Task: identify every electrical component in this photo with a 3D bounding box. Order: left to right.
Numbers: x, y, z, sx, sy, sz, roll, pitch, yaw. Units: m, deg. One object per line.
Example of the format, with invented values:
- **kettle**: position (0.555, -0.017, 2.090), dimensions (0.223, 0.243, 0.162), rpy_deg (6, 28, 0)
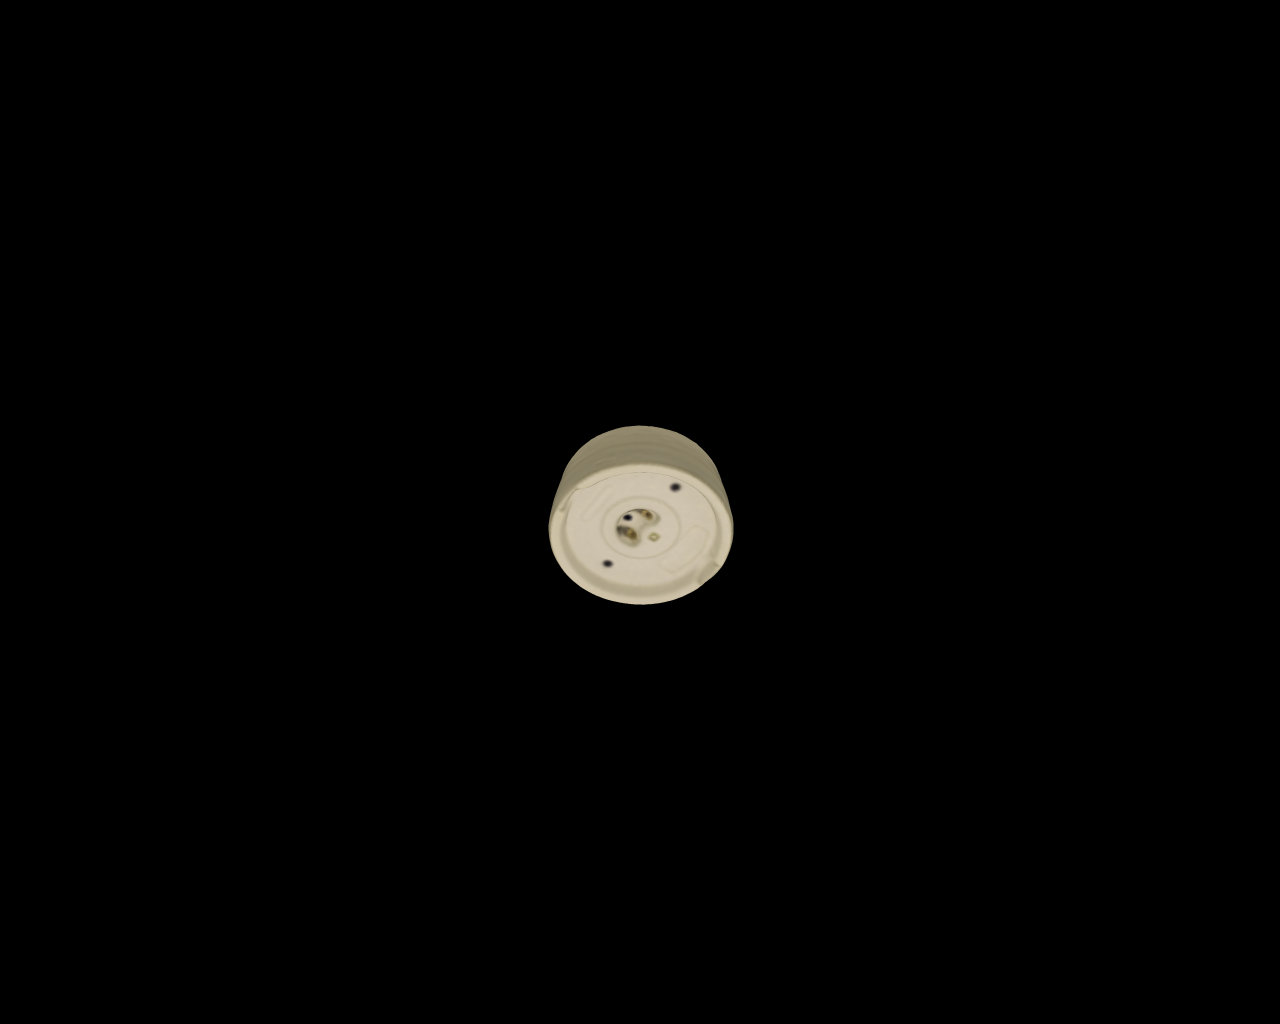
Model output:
- **electrical component**: position (0.001, -0.003, 0.650), dimensions (0.108, 0.108, 0.060), rpy_deg (0, 38, 0)
